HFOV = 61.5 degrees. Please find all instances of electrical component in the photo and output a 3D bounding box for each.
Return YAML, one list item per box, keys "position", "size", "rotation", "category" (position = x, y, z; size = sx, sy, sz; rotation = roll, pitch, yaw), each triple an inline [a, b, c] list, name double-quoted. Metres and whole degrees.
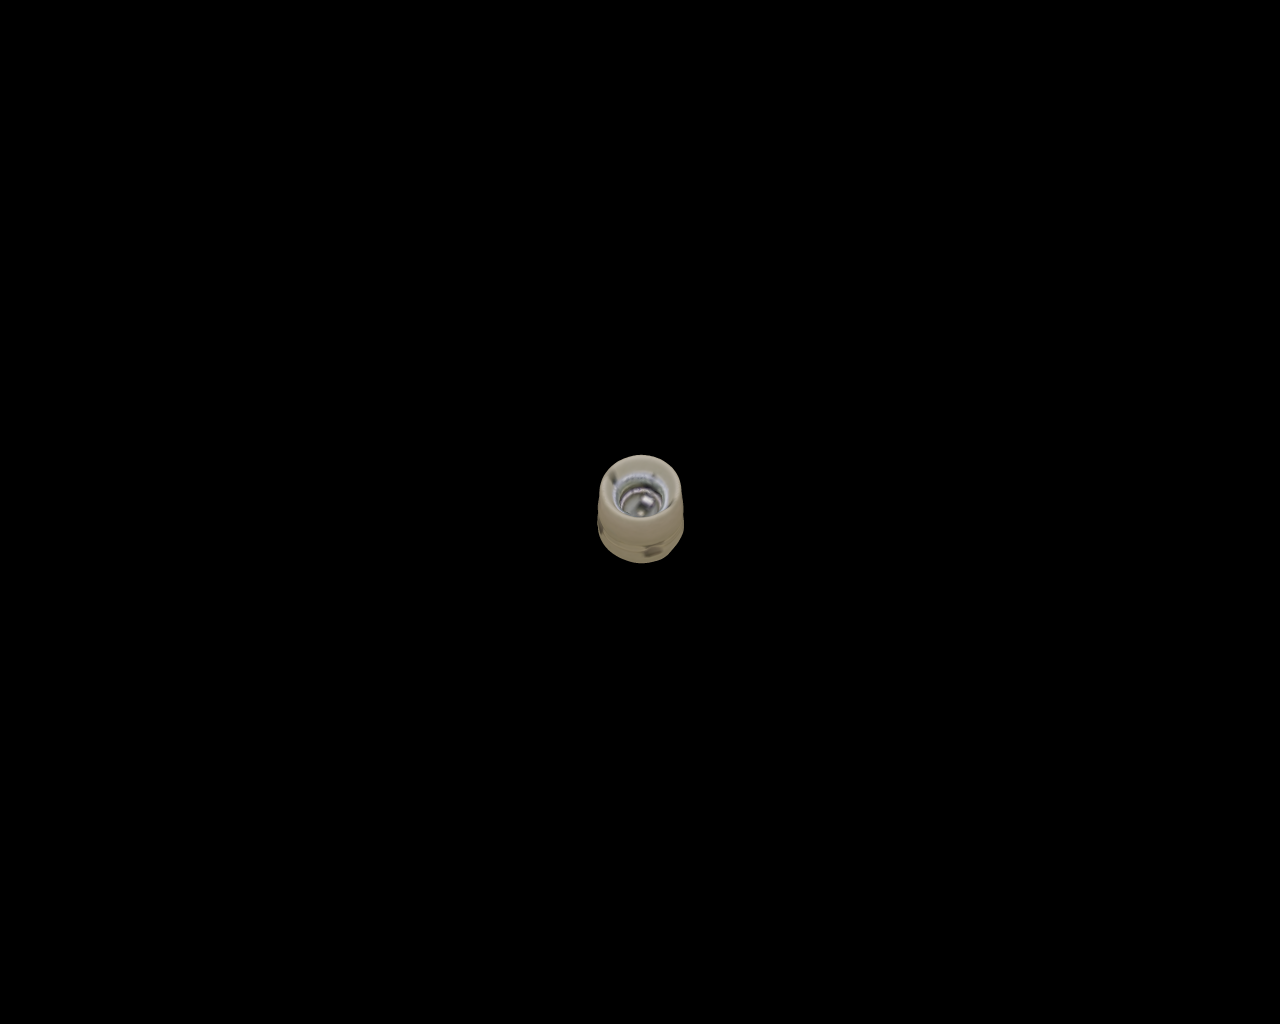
- position: [0.001, -0.003, 0.650]
  size: [0.055, 0.055, 0.047]
  rotation: [0, -32, 0]
  category: "electrical component"
